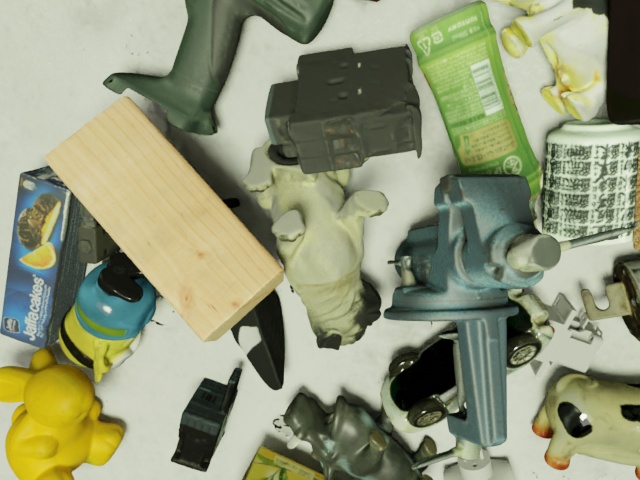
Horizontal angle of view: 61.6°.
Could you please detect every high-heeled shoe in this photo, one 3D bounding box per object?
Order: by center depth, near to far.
[{"bbox_3d":[-0.128,0.059,0.580,0.145,0.086,0.248,-11,100,13],"label":"high-heeled shoe"}]

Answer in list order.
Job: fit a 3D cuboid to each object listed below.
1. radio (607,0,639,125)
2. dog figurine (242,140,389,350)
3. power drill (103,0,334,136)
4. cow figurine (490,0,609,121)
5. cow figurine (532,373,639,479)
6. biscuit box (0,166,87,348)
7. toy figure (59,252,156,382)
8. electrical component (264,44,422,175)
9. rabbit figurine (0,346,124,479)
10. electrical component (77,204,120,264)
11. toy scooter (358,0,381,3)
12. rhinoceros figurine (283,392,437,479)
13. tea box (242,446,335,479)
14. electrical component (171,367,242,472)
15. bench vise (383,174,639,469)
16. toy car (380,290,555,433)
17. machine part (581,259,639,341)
[{"bbox_3d":[0.341,-0.169,0.407,0.230,0.073,0.131,-12,105,-7],"label":"radio"},{"bbox_3d":[-0.004,0.000,0.546,0.121,0.172,0.190,-8,139,-3],"label":"dog figurine"},{"bbox_3d":[-0.120,-0.218,0.496,0.232,0.086,0.207,31,102,-5],"label":"power drill"},{"bbox_3d":[0.205,-0.192,0.453,0.098,0.068,0.167,-38,102,12],"label":"cow figurine"},{"bbox_3d":[0.333,0.180,0.548,0.195,0.085,0.127,8,115,7],"label":"cow figurine"},{"bbox_3d":[-0.304,0.021,0.603,0.059,0.063,0.202,19,109,3],"label":"biscuit box"},{"bbox_3d":[-0.230,0.077,0.584,0.089,0.082,0.180,44,135,11],"label":"toy figure"},{"bbox_3d":[0.020,-0.117,0.476,0.134,0.115,0.058,-7,135,8],"label":"electrical component"},{"bbox_3d":[-0.307,0.198,0.631,0.162,0.122,0.173,47,134,18],"label":"rabbit figurine"},{"bbox_3d":[-0.240,-0.002,0.585,0.021,0.063,0.093,8,110,6],"label":"electrical component"},{"bbox_3d":[0.075,-0.294,0.437,0.135,0.075,0.183,2,111,8],"label":"toy scooter"},{"bbox_3d":[0.047,0.238,0.618,0.190,0.073,0.112,37,122,-8],"label":"rhinoceros figurine"},{"bbox_3d":[-0.018,0.325,0.639,0.170,0.068,0.098,23,133,1],"label":"tea box"},{"bbox_3d":[-0.130,0.200,0.627,0.048,0.075,0.119,18,114,2],"label":"electrical component"},{"bbox_3d":[0.132,0.070,0.458,0.129,0.224,0.240,-1,86,-26],"label":"bench vise"},{"bbox_3d":[0.147,0.125,0.558,0.202,0.074,0.056,-41,133,18],"label":"toy car"},{"bbox_3d":[0.375,0.042,0.497,0.243,0.079,0.079,-13,105,11],"label":"machine part"}]
